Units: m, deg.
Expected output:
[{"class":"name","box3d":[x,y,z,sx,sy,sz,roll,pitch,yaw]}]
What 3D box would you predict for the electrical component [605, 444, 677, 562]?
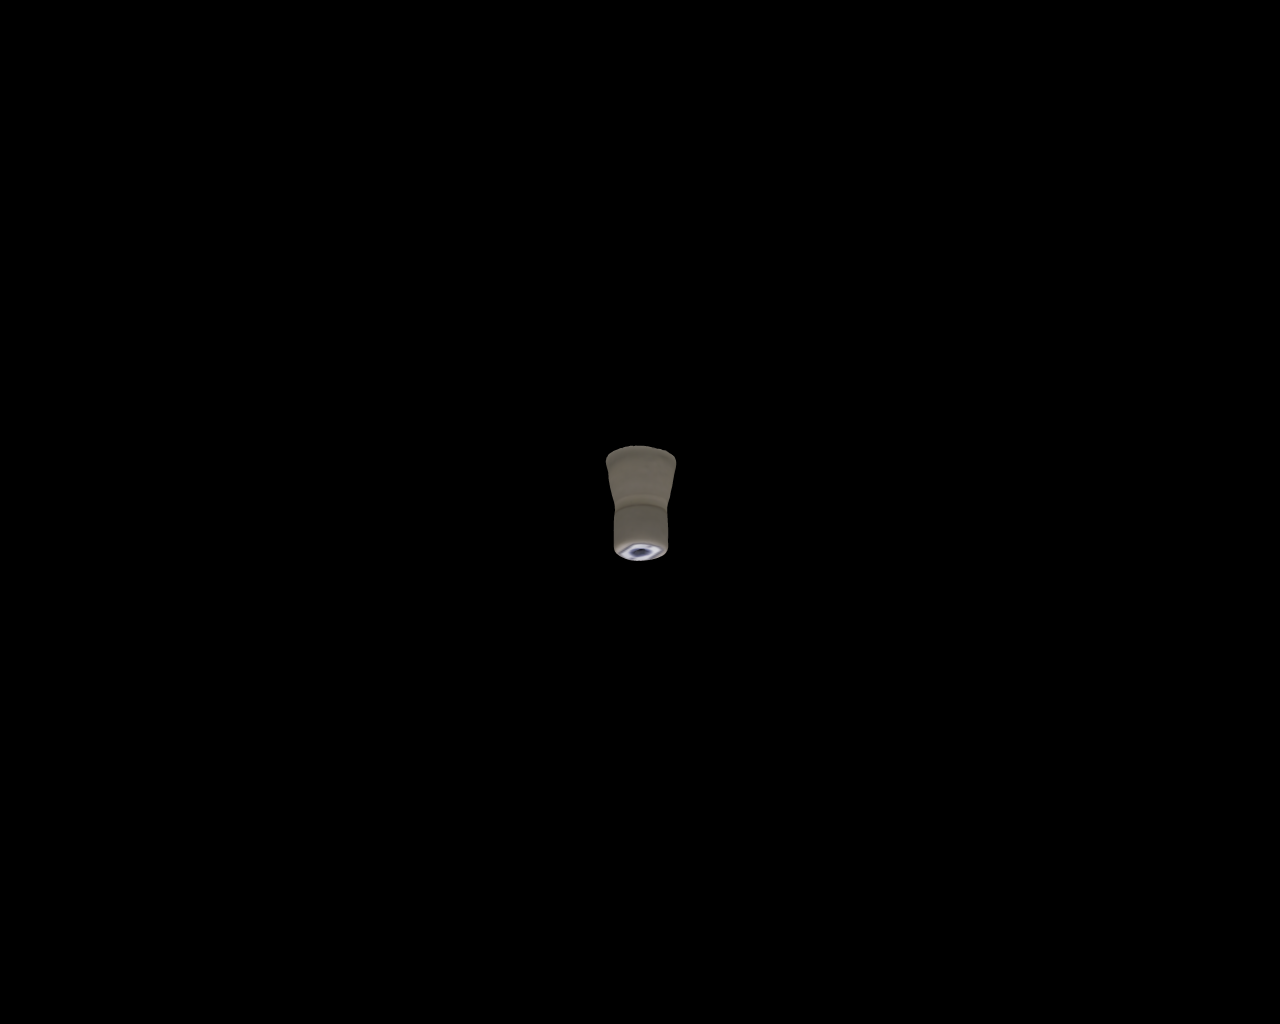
[{"class":"electrical component","box3d":[0.001,-0.003,0.650,0.044,0.065,0.044,0,-25,0]}]
